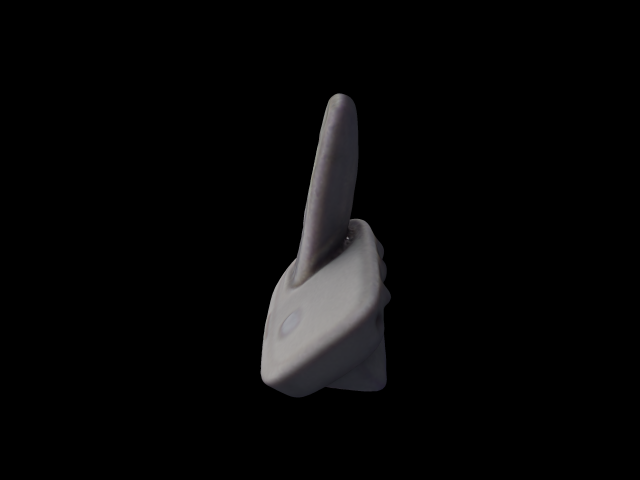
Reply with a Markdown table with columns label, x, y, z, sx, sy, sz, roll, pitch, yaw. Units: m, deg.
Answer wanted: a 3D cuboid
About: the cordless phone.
| label | x | y | z | sx | sy | sz | roll | pitch | yaw |
| --- | --- | --- | --- | --- | --- | --- | --- | --- | --- |
| cordless phone | 0.004 | 0.001 | 0.400 | 0.094 | 0.185 | 0.147 | -1 | 28 | -2 |
